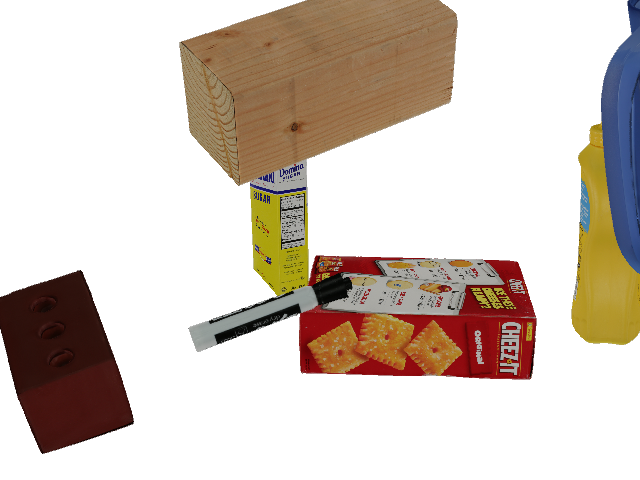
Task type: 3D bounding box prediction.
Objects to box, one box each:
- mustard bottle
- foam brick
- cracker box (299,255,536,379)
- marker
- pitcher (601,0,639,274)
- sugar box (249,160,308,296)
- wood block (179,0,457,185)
[{"bbox_3d":[0.238,-0.018,0.874,0.058,0.192,0.096,3,19,15],"label":"mustard bottle"},{"bbox_3d":[-0.140,0.065,0.580,0.053,0.051,0.078,-19,43,-15],"label":"foam brick"},{"bbox_3d":[0.092,0.073,1.041,0.214,0.072,0.164,2,18,4],"label":"cracker box"},{"bbox_3d":[-0.034,0.050,0.763,0.121,0.020,0.020,-20,3,-7],"label":"marker"},{"bbox_3d":[0.240,-0.027,0.611,0.149,0.243,0.145,-2,22,15],"label":"pitcher"},{"bbox_3d":[-0.050,-0.031,1.259,0.048,0.176,0.093,-13,26,-20],"label":"sugar box"},{"bbox_3d":[0.001,-0.135,0.869,0.205,0.091,0.090,-23,47,-22],"label":"wood block"}]
